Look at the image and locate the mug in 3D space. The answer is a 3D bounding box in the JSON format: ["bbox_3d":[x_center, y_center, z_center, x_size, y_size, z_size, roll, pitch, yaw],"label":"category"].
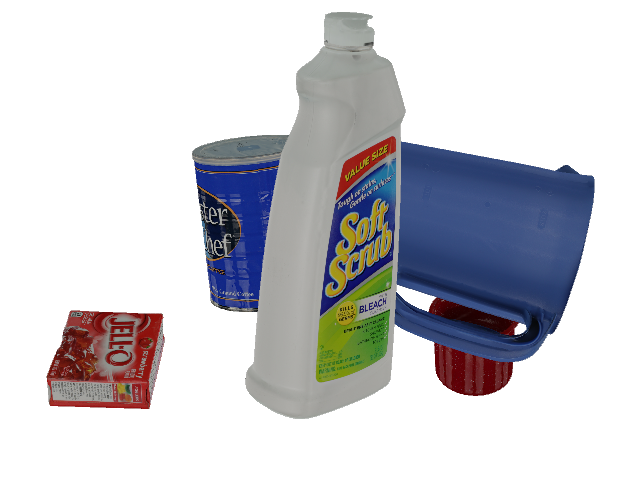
[{"bbox_3d":[0.166,0.100,1.118,0.093,0.081,0.117,15,38,27],"label":"mug"}]

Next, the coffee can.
[{"bbox_3d":[-0.058,-0.018,0.970,0.103,0.140,0.103,-5,15,1],"label":"coffee can"}]

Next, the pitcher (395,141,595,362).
[{"bbox_3d":[0.091,-0.007,0.872,0.243,0.145,0.149,14,16,7],"label":"pitcher"}]

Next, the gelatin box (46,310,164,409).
[{"bbox_3d":[-0.158,0.087,0.796,0.073,0.030,0.089,2,30,-1],"label":"gelatin box"}]

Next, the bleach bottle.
[{"bbox_3d":[0.006,-0.018,0.686,0.102,0.251,0.068,-14,25,-39],"label":"bleach bottle"}]
